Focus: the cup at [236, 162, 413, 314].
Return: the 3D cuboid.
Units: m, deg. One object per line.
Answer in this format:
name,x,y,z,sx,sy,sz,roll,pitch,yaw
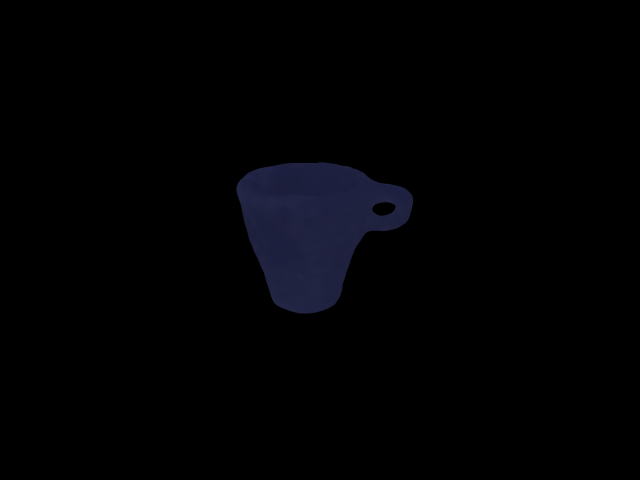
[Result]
cup,0.004,0.001,0.400,0.117,0.095,0.091,2,24,5
